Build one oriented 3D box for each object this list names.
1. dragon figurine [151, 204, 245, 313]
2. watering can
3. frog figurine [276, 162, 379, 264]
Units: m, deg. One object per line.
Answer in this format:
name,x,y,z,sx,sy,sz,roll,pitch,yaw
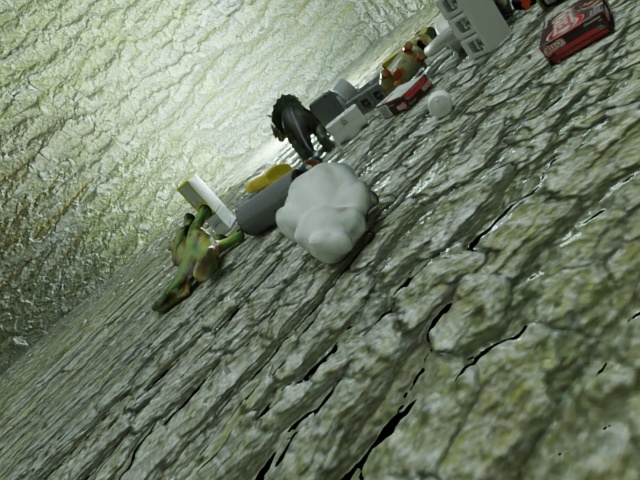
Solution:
dragon figurine,-0.315,0.056,1.176,0.406,0.121,0.248,-22,31,49
watering can,0.359,-0.535,1.265,0.221,0.103,0.354,-33,9,29
frog figurine,0.002,-0.034,0.684,0.137,0.121,0.162,-12,14,21
